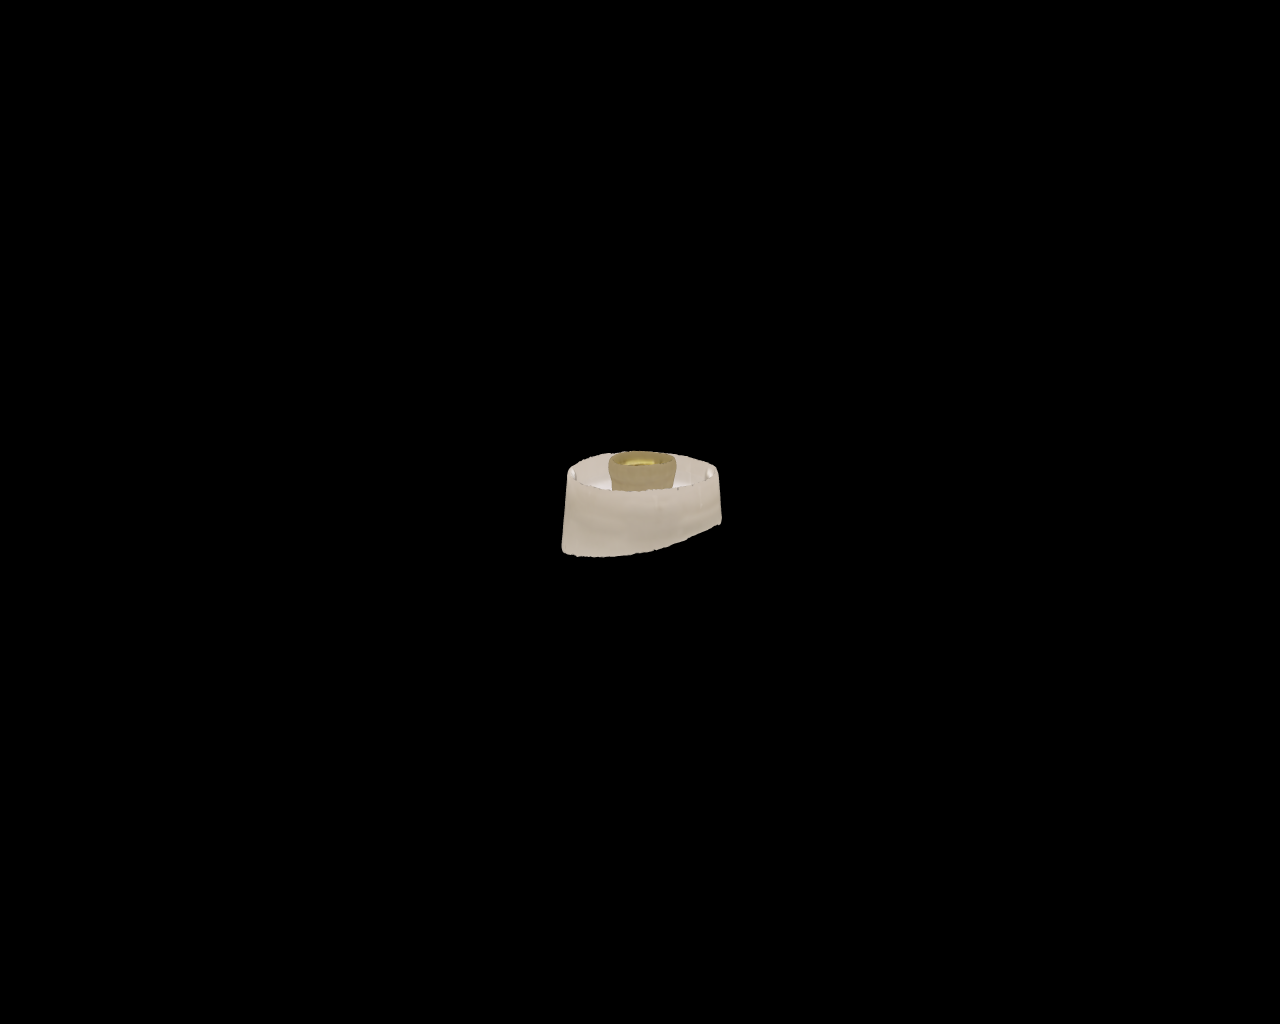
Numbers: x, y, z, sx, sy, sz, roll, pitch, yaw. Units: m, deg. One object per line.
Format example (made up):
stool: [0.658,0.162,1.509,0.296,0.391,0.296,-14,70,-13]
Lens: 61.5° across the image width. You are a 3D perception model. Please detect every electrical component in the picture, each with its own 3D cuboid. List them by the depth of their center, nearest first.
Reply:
electrical component: [0.001,-0.003,0.650,0.099,0.064,0.099,0,18,0]
